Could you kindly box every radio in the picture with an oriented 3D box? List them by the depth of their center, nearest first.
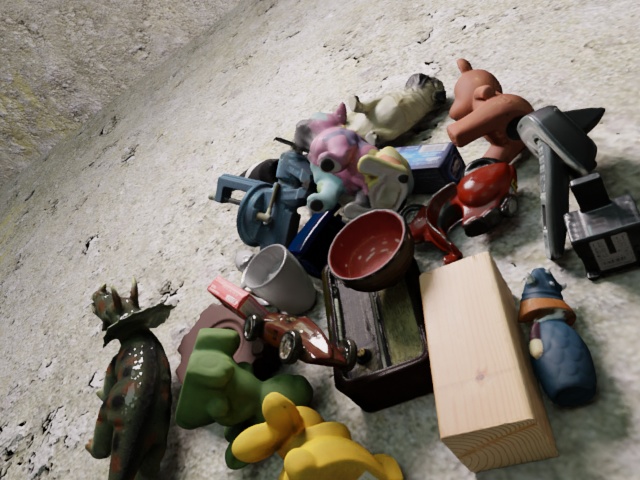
[{"bbox_3d":[0.078,0.101,0.712,0.131,0.073,0.230,-28,37,18],"label":"radio"}]

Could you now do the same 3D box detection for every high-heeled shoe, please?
[{"bbox_3d":[-0.071,-0.122,1.033,0.249,0.086,0.145,-12,6,12],"label":"high-heeled shoe"}]

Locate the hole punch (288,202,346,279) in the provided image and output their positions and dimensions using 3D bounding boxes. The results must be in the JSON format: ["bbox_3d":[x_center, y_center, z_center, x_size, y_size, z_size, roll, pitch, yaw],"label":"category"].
[{"bbox_3d":[-0.002,-0.003,0.889,0.116,0.092,0.142,16,67,54],"label":"hole punch"}]

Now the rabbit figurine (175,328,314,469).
[{"bbox_3d":[-0.097,0.214,0.702,0.121,0.170,0.159,-125,50,-80],"label":"rabbit figurine"}]

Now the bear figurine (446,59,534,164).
[{"bbox_3d":[0.245,-0.197,0.839,0.132,0.120,0.196,-39,34,10],"label":"bear figurine"}]

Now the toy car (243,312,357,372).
[{"bbox_3d":[-0.028,0.120,0.666,0.202,0.089,0.053,-1,74,66],"label":"toy car"}]

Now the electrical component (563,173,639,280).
[{"bbox_3d":[0.310,-0.015,0.583,0.075,0.119,0.048,-18,41,25],"label":"electrical component"}]

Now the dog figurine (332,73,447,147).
[{"bbox_3d":[0.132,-0.229,1.020,0.190,0.121,0.172,-25,7,-24],"label":"dog figurine"}]

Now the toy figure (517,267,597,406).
[{"bbox_3d":[0.245,0.096,0.572,0.058,0.064,0.154,-31,37,29],"label":"toy figure"}]

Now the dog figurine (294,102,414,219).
[{"bbox_3d":[0.050,-0.137,0.859,0.192,0.108,0.219,8,38,-3],"label":"dog figurine"}]

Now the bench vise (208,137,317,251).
[{"bbox_3d":[-0.109,-0.083,0.977,0.241,0.129,0.223,16,107,32],"label":"bench vise"}]

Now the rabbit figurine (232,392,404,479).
[{"bbox_3d":[-0.018,0.246,0.607,0.122,0.162,0.173,-56,18,0],"label":"rabbit figurine"}]

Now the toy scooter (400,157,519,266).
[{"bbox_3d":[0.198,-0.029,0.740,0.184,0.075,0.135,-32,36,18],"label":"toy scooter"}]

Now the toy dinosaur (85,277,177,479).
[{"bbox_3d":[-0.276,0.227,0.811,0.192,0.131,0.405,-68,31,31],"label":"toy dinosaur"}]

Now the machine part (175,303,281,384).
[{"bbox_3d":[-0.142,0.172,0.834,0.179,0.056,0.179,-17,50,21],"label":"machine part"}]

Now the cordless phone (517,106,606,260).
[{"bbox_3d":[0.297,-0.069,0.679,0.089,0.146,0.184,1,93,14],"label":"cordless phone"}]

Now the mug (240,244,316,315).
[{"bbox_3d":[-0.064,0.076,0.843,0.109,0.107,0.081,-33,35,19],"label":"mug"}]

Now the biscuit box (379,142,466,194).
[{"bbox_3d":[0.138,-0.115,0.897,0.203,0.062,0.059,3,54,44],"label":"biscuit box"}]
